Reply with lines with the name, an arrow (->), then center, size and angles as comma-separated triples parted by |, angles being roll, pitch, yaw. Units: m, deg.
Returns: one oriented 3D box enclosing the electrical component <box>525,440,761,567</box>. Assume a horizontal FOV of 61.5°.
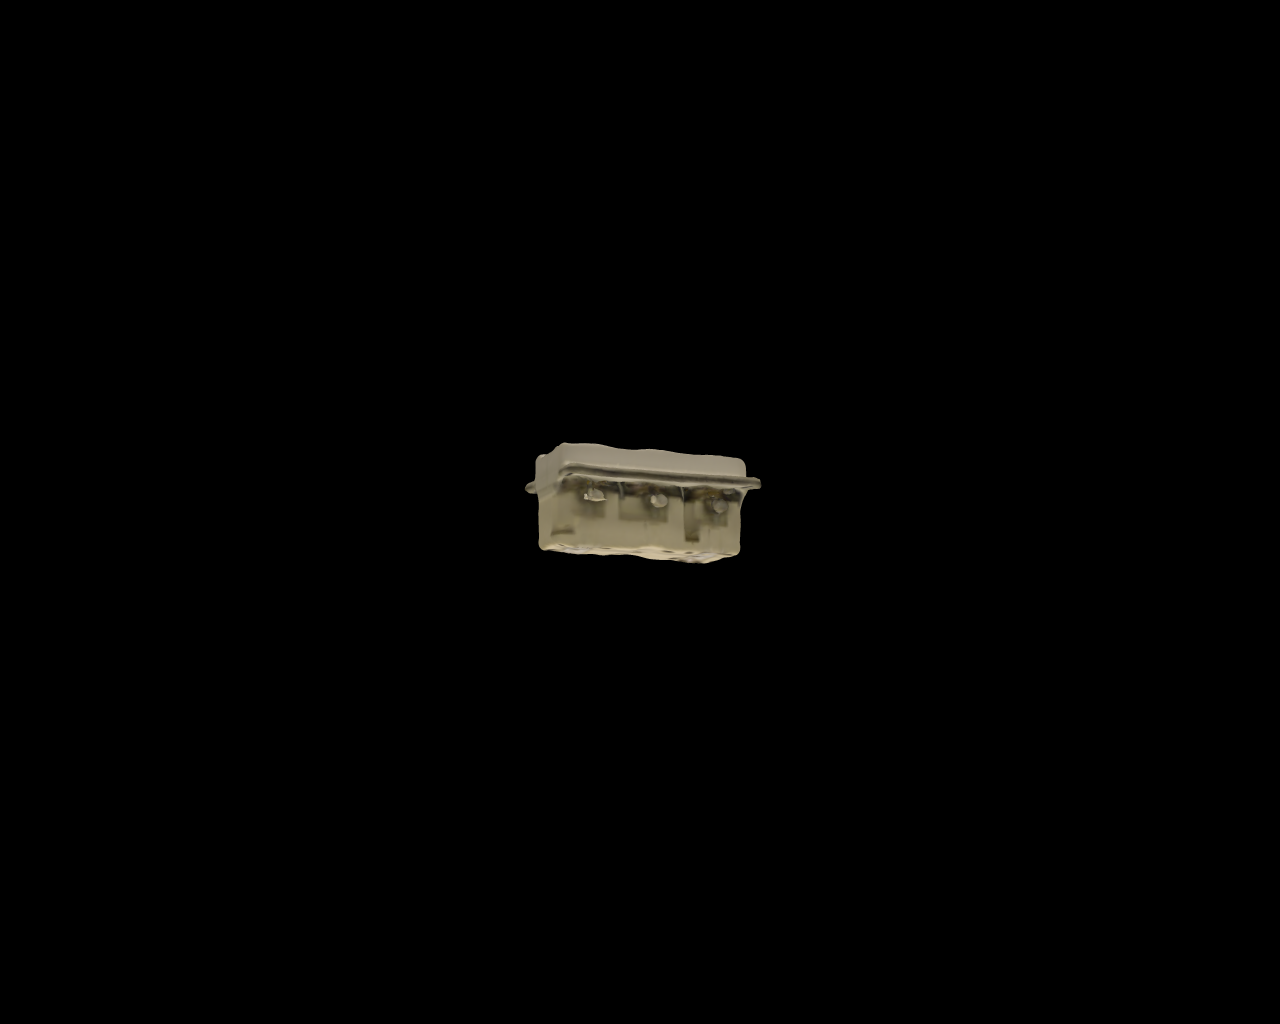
electrical component -> 0.001, -0.003, 0.650 | 0.121, 0.063, 0.078 | 5, -11, -24
